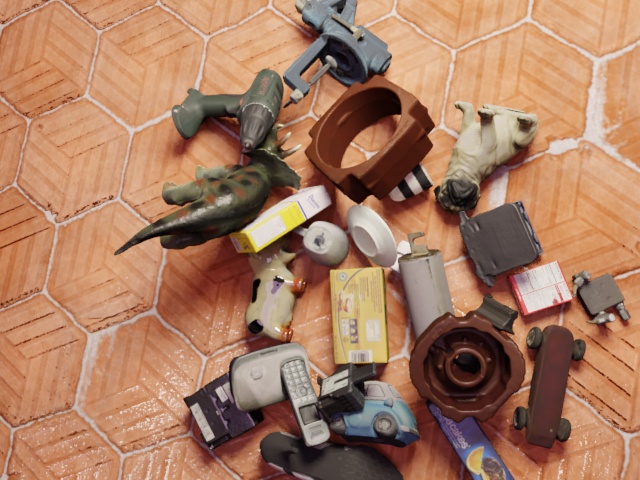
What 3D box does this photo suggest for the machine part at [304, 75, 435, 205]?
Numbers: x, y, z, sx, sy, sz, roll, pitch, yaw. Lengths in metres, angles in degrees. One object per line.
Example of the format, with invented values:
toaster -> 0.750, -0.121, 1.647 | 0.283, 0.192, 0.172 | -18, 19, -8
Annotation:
machine part -> 0.087, -0.178, 0.956 | 0.201, 0.087, 0.201 | -45, 45, 4

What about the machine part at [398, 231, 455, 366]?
machine part -> 0.188, 0.105, 0.930 | 0.079, 0.079, 0.243 | -14, 97, 9

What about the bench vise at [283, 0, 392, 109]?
bench vise -> 0.008, -0.355, 1.008 | 0.223, 0.129, 0.240 | 42, 74, -5

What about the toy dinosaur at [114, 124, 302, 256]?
toy dinosaur -> -0.158, -0.074, 0.934 | 0.192, 0.405, 0.131 | -9, 119, 28

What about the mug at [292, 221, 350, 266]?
mug -> -0.002, -0.003, 0.984 | 0.110, 0.107, 0.081 | 32, 89, 11

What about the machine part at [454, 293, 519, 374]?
machine part -> 0.284, 0.168, 0.932 | 0.084, 0.039, 0.138 | 35, 100, 48

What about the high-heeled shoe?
high-heeled shoe -> 0.014, 0.403, 0.967 | 0.249, 0.145, 0.086 | 24, 63, -13

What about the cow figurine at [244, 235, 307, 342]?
cow figurine -> -0.093, 0.084, 1.007 | 0.127, 0.085, 0.194 | 13, 87, 6

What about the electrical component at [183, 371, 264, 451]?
electrical component -> -0.169, 0.310, 1.005 | 0.134, 0.058, 0.115 | -30, 81, 6

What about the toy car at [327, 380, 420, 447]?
toy car -> 0.095, 0.300, 0.941 | 0.162, 0.109, 0.103 | -4, 58, 25

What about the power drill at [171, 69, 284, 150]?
power drill -> -0.174, -0.242, 1.017 | 0.207, 0.085, 0.232 | -5, 44, 26

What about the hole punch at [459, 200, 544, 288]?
hole punch -> 0.319, -0.003, 0.941 | 0.116, 0.092, 0.142 | -24, 87, 34

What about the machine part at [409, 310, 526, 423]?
machine part -> 0.233, 0.201, 0.867 | 0.179, 0.056, 0.179 | 0, 93, 7

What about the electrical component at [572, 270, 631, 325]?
electrical component -> 0.472, 0.098, 0.912 | 0.078, 0.045, 0.102 | -20, 80, 9

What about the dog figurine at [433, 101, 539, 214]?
dog figurine -> 0.301, -0.140, 0.963 | 0.172, 0.121, 0.190 | 4, 112, -9

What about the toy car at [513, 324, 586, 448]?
toy car -> 0.385, 0.243, 0.908 | 0.089, 0.053, 0.202 | 13, 82, 2

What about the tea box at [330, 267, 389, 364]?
tea box -> 0.072, 0.136, 0.973 | 0.098, 0.068, 0.169 | -2, 82, 10

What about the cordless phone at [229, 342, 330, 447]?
cordless phone -> -0.071, 0.278, 0.928 | 0.146, 0.088, 0.184 | -10, 57, -27

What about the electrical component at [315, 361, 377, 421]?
electrical component -> 0.051, 0.248, 0.912 | 0.119, 0.075, 0.047 | -28, 115, 16

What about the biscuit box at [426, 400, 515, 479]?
biscuit box -> 0.259, 0.349, 0.915 | 0.059, 0.062, 0.203 | -34, 79, 4
